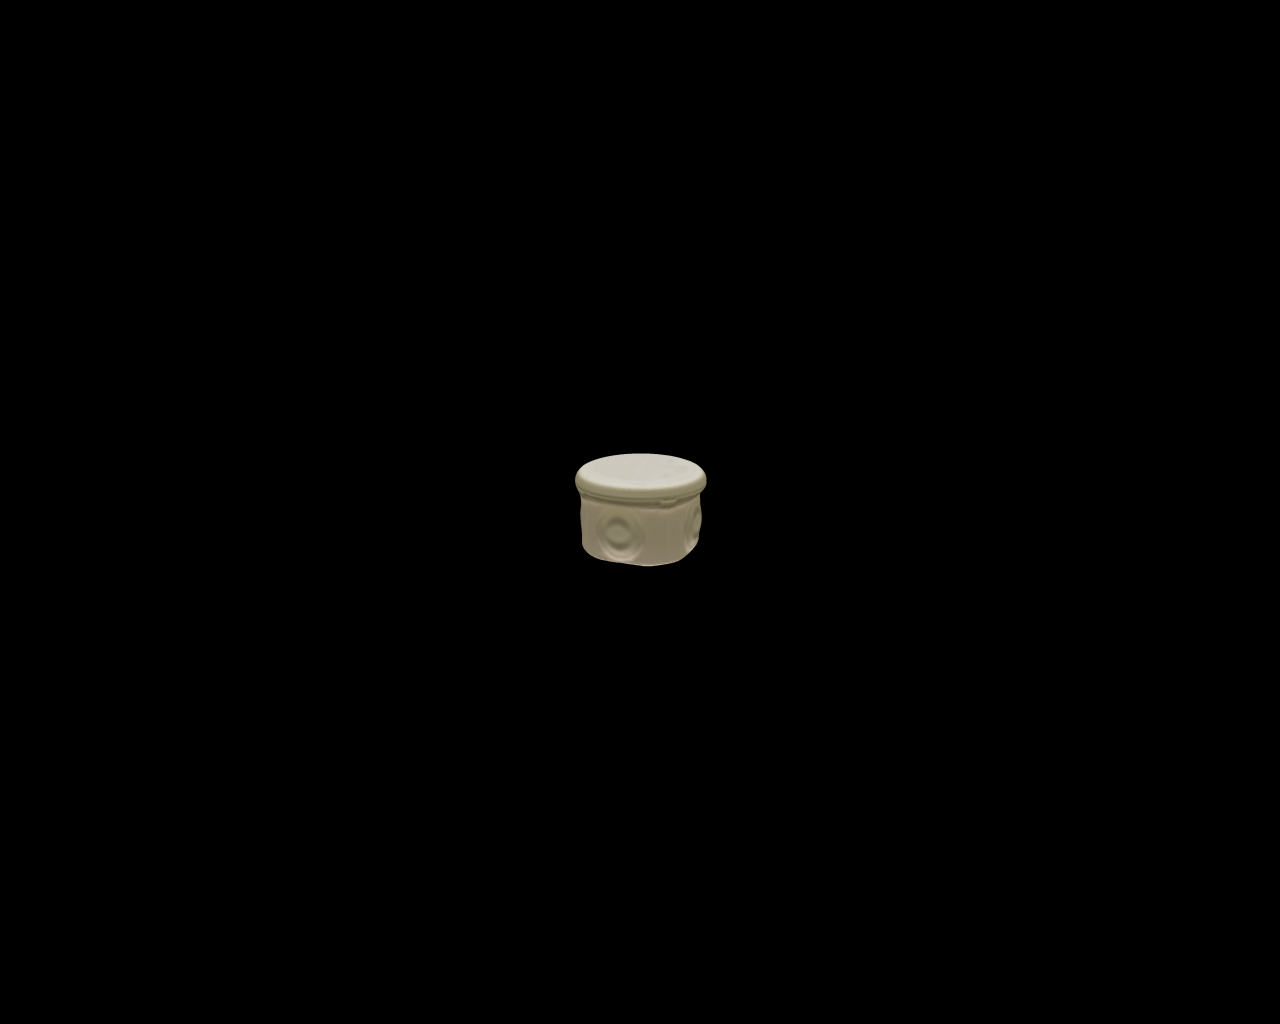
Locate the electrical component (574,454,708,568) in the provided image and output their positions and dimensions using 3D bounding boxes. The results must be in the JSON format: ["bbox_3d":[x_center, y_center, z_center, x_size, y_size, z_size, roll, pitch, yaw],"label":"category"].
[{"bbox_3d":[0.001,-0.003,0.650,0.080,0.051,0.080,0,18,0],"label":"electrical component"}]
